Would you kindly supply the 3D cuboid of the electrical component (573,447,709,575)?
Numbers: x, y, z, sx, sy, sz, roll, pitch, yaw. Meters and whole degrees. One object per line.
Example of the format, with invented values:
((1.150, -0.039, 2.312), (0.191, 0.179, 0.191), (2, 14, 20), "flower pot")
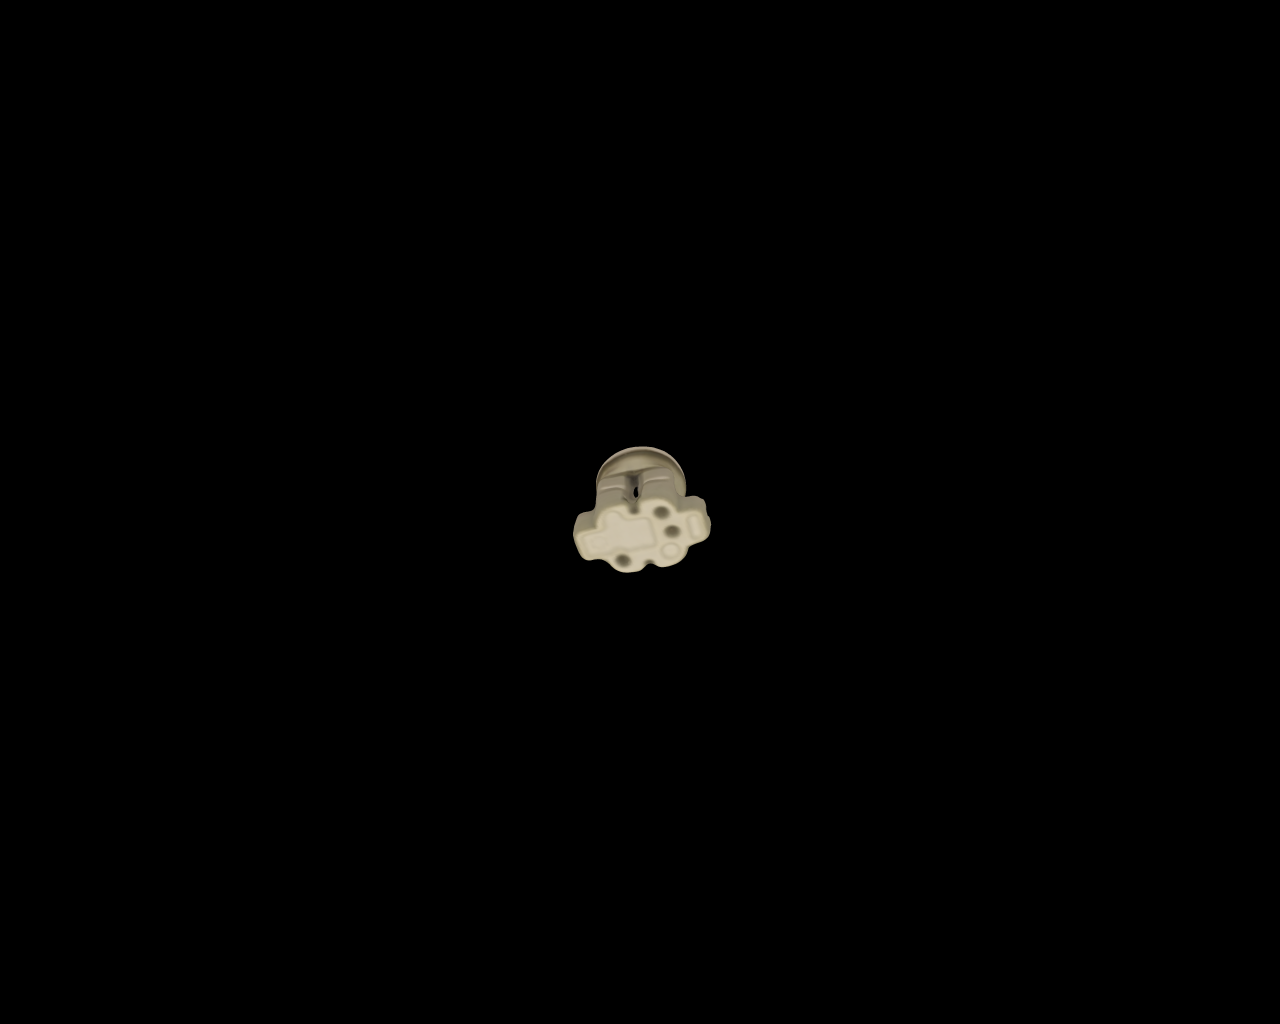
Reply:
((0.001, -0.003, 0.650), (0.078, 0.058, 0.057), (-10, 36, 8), "electrical component")
